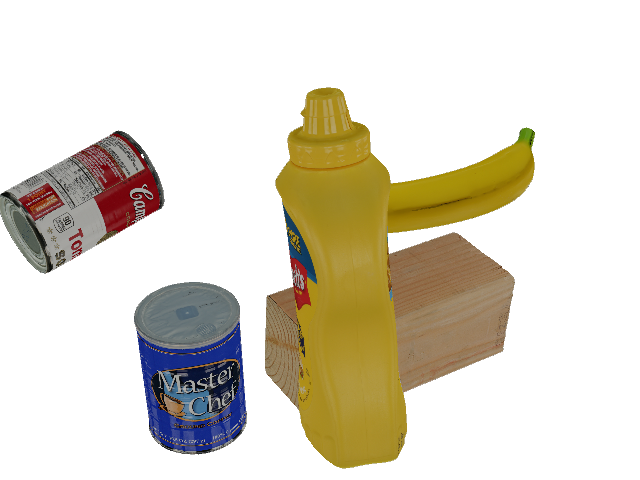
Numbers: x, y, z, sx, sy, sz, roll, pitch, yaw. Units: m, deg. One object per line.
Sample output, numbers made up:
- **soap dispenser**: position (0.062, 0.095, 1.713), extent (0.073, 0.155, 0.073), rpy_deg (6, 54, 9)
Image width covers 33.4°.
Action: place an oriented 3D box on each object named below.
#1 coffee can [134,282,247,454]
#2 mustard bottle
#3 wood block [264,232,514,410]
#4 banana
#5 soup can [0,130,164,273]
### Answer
- **coffee can**: position (-0.128, 0.127, 1.069), extent (0.103, 0.140, 0.103), rpy_deg (-1, 32, 0)
- **mustard bottle**: position (0.010, 0.015, 0.557), extent (0.058, 0.192, 0.096), rpy_deg (-7, 23, -5)
- **wood block**: position (0.061, 0.075, 0.954), extent (0.205, 0.090, 0.091), rpy_deg (-17, 38, -27)
- **banana**: position (0.075, -0.034, 0.775), extent (0.197, 0.037, 0.070), rpy_deg (-15, 25, -6)
- **soup can**: position (-0.176, -0.029, 0.788), extent (0.102, 0.068, 0.069), rpy_deg (-33, 16, -27)
